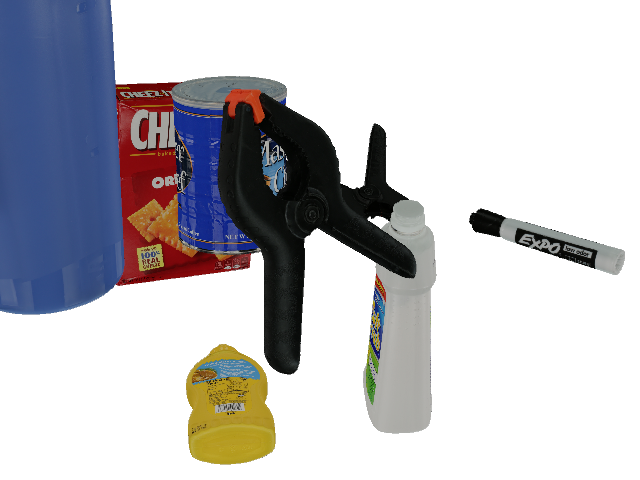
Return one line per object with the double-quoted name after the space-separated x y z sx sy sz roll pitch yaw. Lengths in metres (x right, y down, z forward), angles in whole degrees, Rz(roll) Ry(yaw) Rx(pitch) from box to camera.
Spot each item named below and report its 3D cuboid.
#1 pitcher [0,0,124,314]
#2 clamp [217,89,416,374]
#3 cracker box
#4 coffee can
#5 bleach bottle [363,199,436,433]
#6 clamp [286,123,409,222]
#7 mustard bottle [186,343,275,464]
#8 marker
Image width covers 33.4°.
-0.201 -0.074 0.692 0.149 0.243 0.145 -4 27 -7 "pitcher"
-0.019 -0.007 0.642 0.120 0.171 0.039 -48 26 -27 "clamp"
-0.156 -0.065 1.192 0.164 0.214 0.072 -6 26 -26 "cracker box"
-0.081 -0.070 0.972 0.103 0.140 0.103 0 21 0 "coffee can"
0.079 0.067 1.029 0.068 0.251 0.102 -2 37 -3 "bleach bottle"
0.038 -0.043 1.184 0.164 0.210 0.036 -13 -36 -22 "clamp"
-0.109 0.180 1.249 0.096 0.058 0.191 -5 29 -6 "mustard bottle"
0.165 -0.001 0.790 0.121 0.020 0.020 19 11 33 "marker"
